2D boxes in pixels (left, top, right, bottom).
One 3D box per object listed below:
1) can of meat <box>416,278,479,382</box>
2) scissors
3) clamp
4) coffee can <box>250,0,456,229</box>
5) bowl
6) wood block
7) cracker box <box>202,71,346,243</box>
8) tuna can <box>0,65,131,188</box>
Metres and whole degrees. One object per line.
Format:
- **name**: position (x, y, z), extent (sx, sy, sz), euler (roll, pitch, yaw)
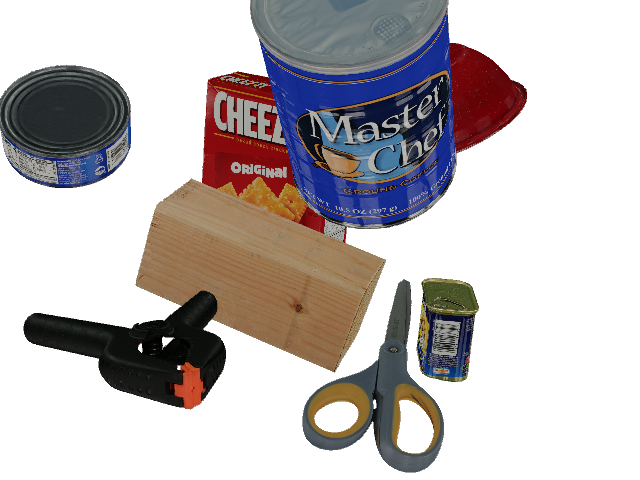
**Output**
- **can of meat**: position (0.138, 0.098, 1.177), extent (0.057, 0.084, 0.102), euler (5, 17, 0)
- **scissors**: position (0.030, 0.082, 0.713), extent (0.096, 0.016, 0.202), euler (-1, 30, -7)
- **clamp**: position (-0.123, 0.080, 0.831), extent (0.164, 0.036, 0.210), euler (-10, 16, -30)
- **coffee can**: position (0.023, -0.088, 0.602), extent (0.103, 0.102, 0.140), euler (0, -34, 10)
- **bowl**: position (0.085, -0.120, 0.886), extent (0.162, 0.055, 0.162), euler (-20, 23, 9)
- **wood block**: position (-0.057, 0.031, 1.007), extent (0.206, 0.091, 0.090), euler (23, 26, 8)
- **cracker box**: position (-0.051, -0.069, 1.206), extent (0.164, 0.214, 0.072), euler (15, 23, 26)
- **tuna can**: position (-0.169, -0.076, 0.709), extent (0.086, 0.086, 0.034), euler (0, -40, -7)
